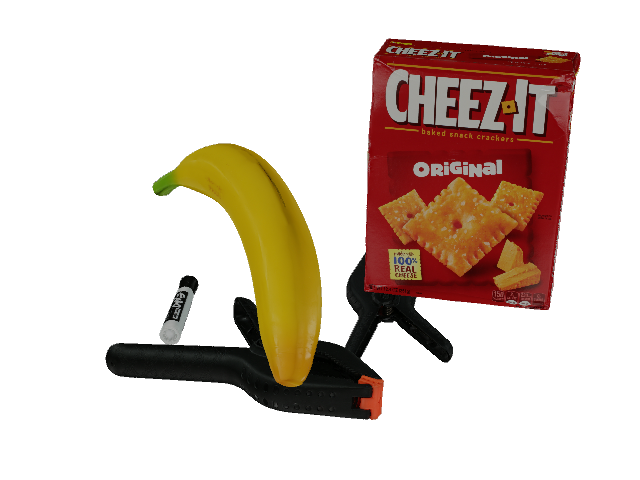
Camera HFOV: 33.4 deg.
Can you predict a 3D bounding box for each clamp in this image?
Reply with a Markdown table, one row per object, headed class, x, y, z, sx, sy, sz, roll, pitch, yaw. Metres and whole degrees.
| class | x | y | z | sx | sy | sz | roll | pitch | yaw |
| --- | --- | --- | --- | --- | --- | --- | --- | --- | --- |
| clamp | -0.038 | 0.091 | 0.835 | 0.210 | 0.036 | 0.164 | 11 | 20 | 27 |
| clamp | 0.082 | 0.077 | 1.186 | 0.120 | 0.171 | 0.039 | 5 | -43 | -4 |

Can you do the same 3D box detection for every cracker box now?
| class | x | y | z | sx | sy | sz | roll | pitch | yaw |
| --- | --- | --- | --- | --- | --- | --- | --- | --- | --- |
| cracker box | 0.124 | -0.054 | 0.904 | 0.164 | 0.214 | 0.072 | 6 | 24 | 12 |

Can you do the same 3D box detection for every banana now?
| class | x | y | z | sx | sy | sz | roll | pitch | yaw |
| --- | --- | --- | --- | --- | --- | --- | --- | --- | --- |
| banana | -0.038 | -0.003 | 0.607 | 0.037 | 0.070 | 0.198 | 13 | 27 | -37 |

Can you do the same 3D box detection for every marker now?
| class | x | y | z | sx | sy | sz | roll | pitch | yaw |
| --- | --- | --- | --- | --- | --- | --- | --- | --- | --- |
| marker | -0.134 | 0.064 | 1.022 | 0.020 | 0.020 | 0.121 | 0 | 22 | 3 |
